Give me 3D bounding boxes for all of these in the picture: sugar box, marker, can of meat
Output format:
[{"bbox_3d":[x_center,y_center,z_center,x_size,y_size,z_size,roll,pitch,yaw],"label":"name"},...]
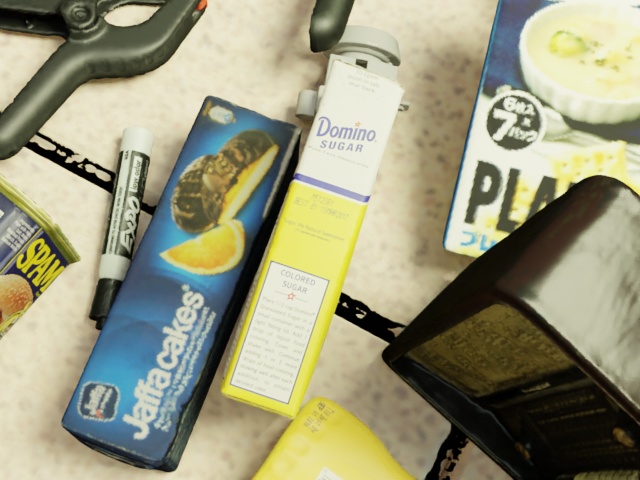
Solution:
[{"bbox_3d":[-0.003,0.001,0.565,0.048,0.093,0.176,21,87,-1],"label":"sugar box"},{"bbox_3d":[-0.114,-0.007,0.616,0.020,0.020,0.121,8,73,-2],"label":"marker"},{"bbox_3d":[-0.181,0.015,0.563,0.057,0.102,0.084,38,77,8],"label":"can of meat"}]

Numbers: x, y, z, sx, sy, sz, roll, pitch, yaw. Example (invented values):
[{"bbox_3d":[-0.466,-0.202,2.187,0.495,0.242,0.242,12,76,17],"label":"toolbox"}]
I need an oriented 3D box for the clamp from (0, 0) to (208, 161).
[{"bbox_3d":[-0.143,-0.115,0.636,0.171,0.039,0.120,-15,76,-9],"label":"clamp"}]

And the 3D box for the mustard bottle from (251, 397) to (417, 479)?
[{"bbox_3d":[0.048,0.172,0.555,0.191,0.058,0.096,34,76,6],"label":"mustard bottle"}]

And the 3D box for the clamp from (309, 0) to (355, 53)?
[{"bbox_3d":[0.009,-0.217,0.671,0.165,0.036,0.209,36,66,23],"label":"clamp"}]
